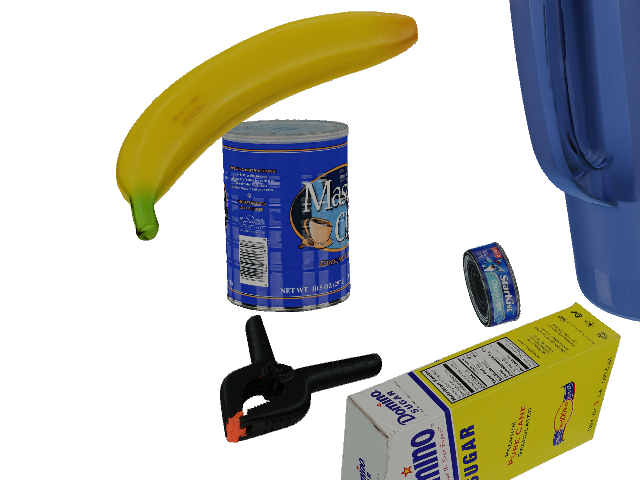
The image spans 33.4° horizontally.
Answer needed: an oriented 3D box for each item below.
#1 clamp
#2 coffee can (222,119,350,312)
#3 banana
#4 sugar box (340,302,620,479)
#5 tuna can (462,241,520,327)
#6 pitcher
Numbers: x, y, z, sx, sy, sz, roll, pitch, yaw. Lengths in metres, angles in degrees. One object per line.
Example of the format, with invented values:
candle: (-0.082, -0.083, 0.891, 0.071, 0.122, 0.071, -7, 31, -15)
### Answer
clamp: (-0.034, 0.149, 1.120, 0.165, 0.036, 0.209, 12, 26, 14)
coffee can: (-0.027, -0.023, 0.866, 0.103, 0.140, 0.103, -1, 13, 0)
banana: (-0.037, -0.072, 0.552, 0.197, 0.070, 0.037, -40, -23, -23)
sugar box: (0.096, 0.109, 0.643, 0.175, 0.093, 0.048, -21, 41, -28)
tuna can: (0.178, 0.047, 1.118, 0.033, 0.086, 0.086, -15, 1, -5)
pitcher: (0.178, -0.078, 0.574, 0.149, 0.243, 0.145, -7, 22, 7)
